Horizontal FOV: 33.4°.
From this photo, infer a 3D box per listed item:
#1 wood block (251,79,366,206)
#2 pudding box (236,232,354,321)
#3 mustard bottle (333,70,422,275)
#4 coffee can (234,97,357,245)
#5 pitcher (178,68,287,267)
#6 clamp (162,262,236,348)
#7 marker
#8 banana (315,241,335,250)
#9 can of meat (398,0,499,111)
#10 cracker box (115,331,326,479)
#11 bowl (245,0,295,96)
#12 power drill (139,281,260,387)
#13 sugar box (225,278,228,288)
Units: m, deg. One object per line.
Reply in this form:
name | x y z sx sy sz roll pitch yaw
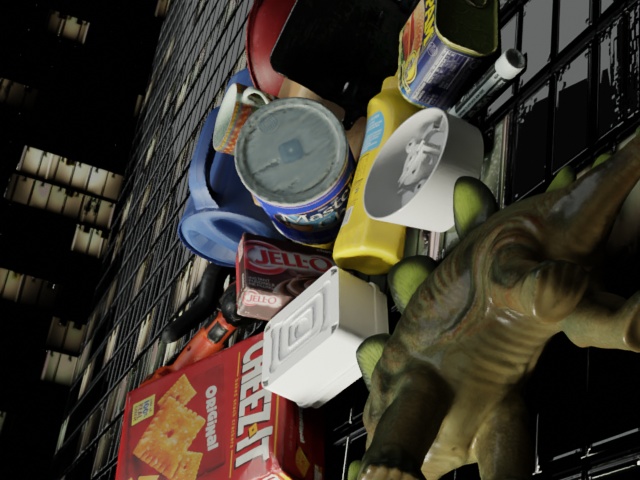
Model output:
wood block | 0.001 -0.132 1.145 0.091 0.090 0.206 -113 43 -64
pudding box | -0.023 0.041 1.009 0.090 0.113 0.039 -98 25 -54
mustard bottle | 0.060 -0.069 0.946 0.096 0.058 0.191 130 154 -74
coffee can | -0.015 -0.062 1.009 0.140 0.103 0.103 59 -137 -72
pitcher | -0.090 -0.100 1.324 0.149 0.145 0.242 128 157 -57
clamp | -0.139 0.084 1.357 0.039 0.120 0.171 3 69 32
marker | 0.125 -0.113 0.855 0.121 0.020 0.020 133 150 -56
banana | -0.008 0.015 1.118 0.069 0.037 0.198 -95 28 -52
can of meat | 0.107 -0.171 0.907 0.084 0.057 0.102 124 157 -52
cracker box | -0.098 0.191 1.018 0.214 0.072 0.164 -26 42 27
bowl | -0.022 -0.231 1.285 0.055 0.162 0.162 4 73 32
power drill | -0.129 0.121 1.226 0.188 0.057 0.184 -47 0 4
sugar box | -0.118 -0.027 1.498 0.093 0.048 0.176 125 157 -43
